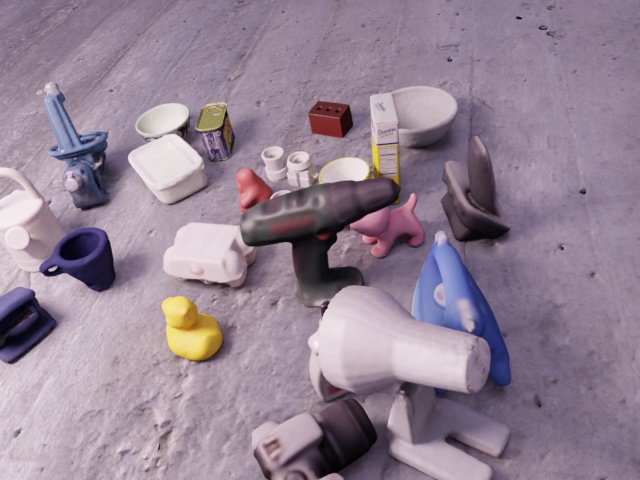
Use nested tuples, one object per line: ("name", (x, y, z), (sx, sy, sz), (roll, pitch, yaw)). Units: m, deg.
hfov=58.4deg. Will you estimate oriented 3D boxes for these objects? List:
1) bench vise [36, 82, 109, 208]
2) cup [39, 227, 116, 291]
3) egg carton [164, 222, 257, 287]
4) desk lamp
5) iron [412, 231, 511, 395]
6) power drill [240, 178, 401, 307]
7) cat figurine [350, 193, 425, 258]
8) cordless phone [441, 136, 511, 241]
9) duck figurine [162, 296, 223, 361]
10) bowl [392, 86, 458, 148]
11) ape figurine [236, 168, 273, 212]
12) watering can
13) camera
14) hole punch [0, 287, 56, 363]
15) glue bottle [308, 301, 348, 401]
("bench vise", (-0.477, -0.188, 1.130), (0.122, 0.220, 0.206), (-27, 46, -16))
("cup", (-0.396, 0.047, 0.960), (0.118, 0.095, 0.091), (-30, 46, -18))
("egg carton", (-0.183, 0.025, 0.955), (0.150, 0.069, 0.107), (4, 46, 16))
("desk lamp", (0.111, 0.161, 0.648), (0.202, 0.214, 0.118), (18, 51, 28))
("iron", (0.178, 0.071, 0.779), (0.118, 0.142, 0.258), (-9, 44, 3))
("power drill", (0.008, 0.003, 0.837), (0.229, 0.209, 0.075), (-6, 44, 6))
("cat figurine", (0.103, -0.036, 0.923), (0.128, 0.118, 0.067), (-20, 44, -8))
("cordless phone", (0.247, -0.103, 0.912), (0.094, 0.185, 0.147), (-13, 43, -2))
("duck figurine", (-0.195, 0.123, 0.845), (0.104, 0.086, 0.078), (29, 57, 35))
("bowl", (0.190, -0.234, 1.140), (0.167, 0.075, 0.167), (-6, 44, 6))
("ape figurine", (-0.127, -0.094, 1.050), (0.076, 0.092, 0.078), (11, 48, 22))
("watering can", (-0.524, -0.040, 1.005), (0.172, 0.194, 0.101), (29, 57, 35))
("camera", (0.004, 0.250, 0.661), (0.137, 0.101, 0.142), (-28, 46, -16))
("hole punch", (-0.500, 0.123, 0.907), (0.100, 0.091, 0.109), (22, 53, 30))
("glue bottle", (0.017, 0.135, 0.724), (0.078, 0.173, 0.037), (-27, 45, -15))
